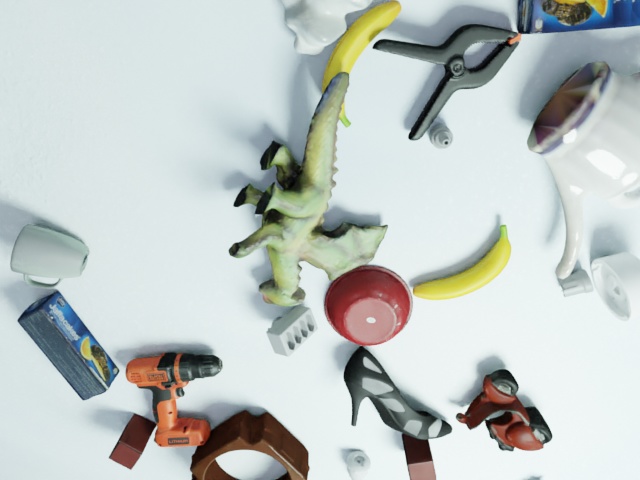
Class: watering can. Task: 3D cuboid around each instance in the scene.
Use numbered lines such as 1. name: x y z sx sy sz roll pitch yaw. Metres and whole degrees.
1. watering can: 0.410 -0.114 0.775 0.224 0.105 0.343 31 108 -8

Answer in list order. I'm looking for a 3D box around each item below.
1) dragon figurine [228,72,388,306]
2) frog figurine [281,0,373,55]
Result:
1. dragon figurine: 0.003 -0.042 0.840 0.241 0.125 0.405 28 112 -27
2. frog figurine: 0.010 -0.344 0.724 0.137 0.125 0.156 -4 148 -4
